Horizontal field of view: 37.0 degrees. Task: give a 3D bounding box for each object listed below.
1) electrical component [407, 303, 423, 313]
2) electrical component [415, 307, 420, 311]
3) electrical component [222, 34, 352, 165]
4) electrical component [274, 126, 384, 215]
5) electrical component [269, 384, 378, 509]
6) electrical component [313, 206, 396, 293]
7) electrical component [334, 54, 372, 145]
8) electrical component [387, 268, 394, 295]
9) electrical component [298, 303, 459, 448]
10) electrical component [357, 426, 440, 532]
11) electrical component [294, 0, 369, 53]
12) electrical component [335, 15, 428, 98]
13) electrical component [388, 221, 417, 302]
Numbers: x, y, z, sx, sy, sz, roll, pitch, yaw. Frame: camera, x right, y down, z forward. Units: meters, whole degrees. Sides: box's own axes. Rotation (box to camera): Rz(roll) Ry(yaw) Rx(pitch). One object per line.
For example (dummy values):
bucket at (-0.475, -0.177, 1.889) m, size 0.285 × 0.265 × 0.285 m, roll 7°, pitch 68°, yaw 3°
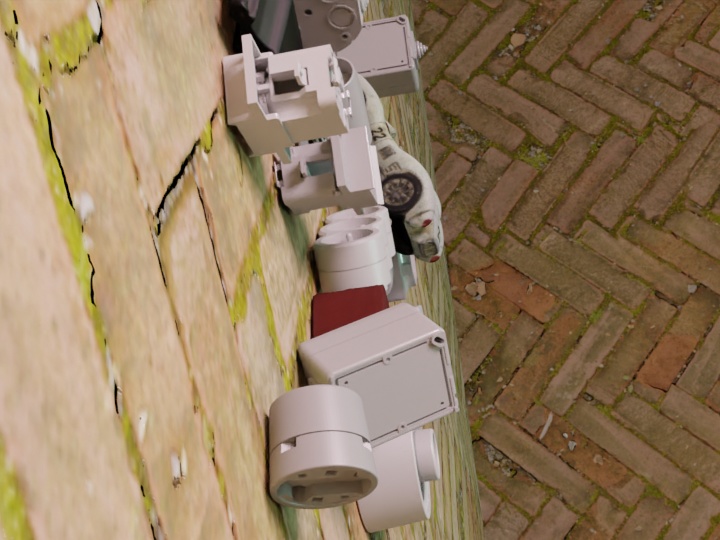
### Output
electrical component at (0.030, 0.070, 0.936) m, size 0.113 × 0.057 × 0.078 m, roll 14°, pitch 67°, yaw -85°
electrical component at (0.019, 0.074, 0.836) m, size 0.076 × 0.066 × 0.047 m, roll -90°, pitch 169°, yaw -52°
electrical component at (-0.039, -0.096, 0.603) m, size 0.081 × 0.064 × 0.042 m, roll 61°, pitch 22°, yaw -70°
electrical component at (-0.021, -0.063, 0.705) m, size 0.081 × 0.064 × 0.042 m, roll 49°, pitch 33°, yaw -76°
electrical component at (-0.021, 0.091, 0.558) m, size 0.055 × 0.055 × 0.047 m, roll 70°, pitch 10°, yaw -56°
electrical component at (0.000, 0.000, 0.830) m, size 0.138 × 0.052 × 0.073 m, roll -74°, pitch 154°, yaw -75°
electrical component at (-0.020, -0.145, 0.891) m, size 0.077 × 0.044 × 0.079 m, roll 72°, pitch 11°, yaw -51°
electrical component at (0.006, 0.010, 0.904) m, size 0.062 × 0.043 × 0.043 m, roll -82°, pitch 162°, yaw -62°
electrical component at (0.004, 0.069, 0.677) m, size 0.061 × 0.096 × 0.061 m, roll 37°, pitch -36°, yaw 58°
electrical component at (0.031, 0.149, 0.851) m, size 0.108 × 0.060 × 0.108 m, roll -9°, pitch 90°, yaw -83°
electrical component at (-0.032, -0.185, 0.711) m, size 0.080 × 0.080 × 0.051 m, roll 73°, pitch 16°, yaw -48°
electrical component at (0.022, -0.211, 1.085) m, size 0.061 × 0.096 × 0.061 m, roll 62°, pitch 21°, yaw -70°
electrical component at (0.021, -0.008, 0.988) m, size 0.089 × 0.056 × 0.050 m, roll -80°, pitch 160°, yaw -68°
